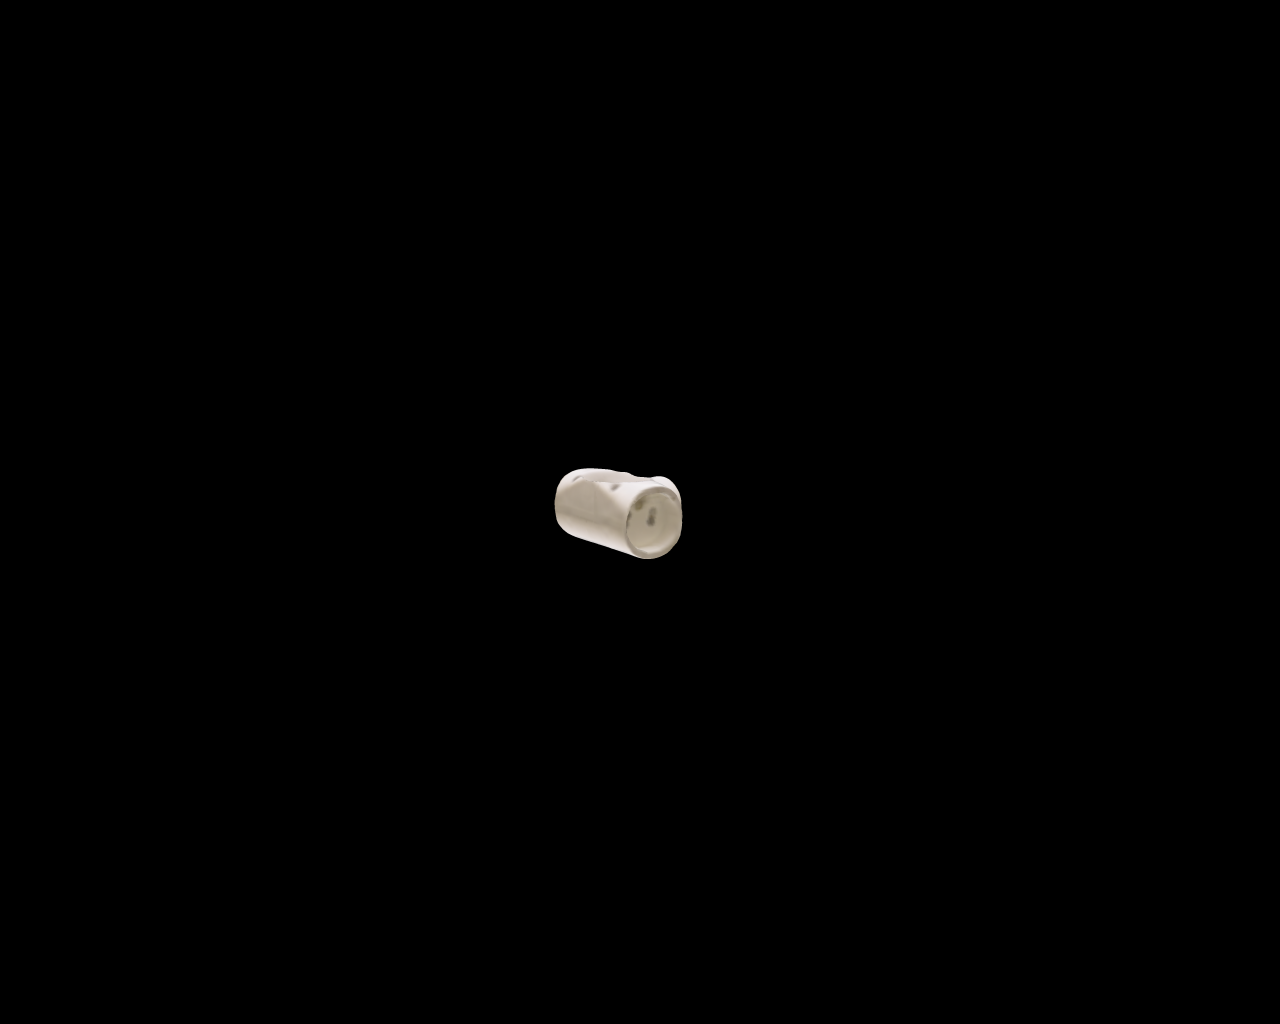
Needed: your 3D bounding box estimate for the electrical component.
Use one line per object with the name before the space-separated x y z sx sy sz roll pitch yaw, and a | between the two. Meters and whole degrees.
electrical component | 0.001 -0.003 0.650 0.079 0.044 0.077 -8 14 -35
